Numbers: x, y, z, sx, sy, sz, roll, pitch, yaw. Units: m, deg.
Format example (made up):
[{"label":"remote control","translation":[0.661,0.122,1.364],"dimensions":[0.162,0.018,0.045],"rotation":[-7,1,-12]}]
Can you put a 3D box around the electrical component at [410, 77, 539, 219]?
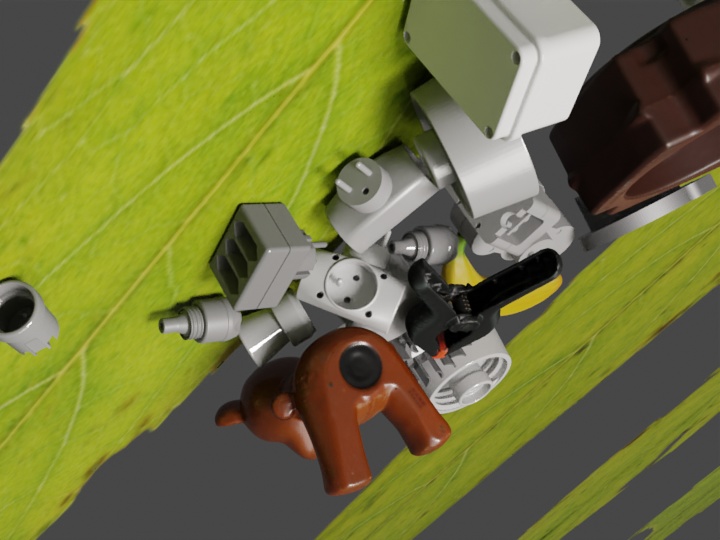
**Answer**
[{"label":"electrical component","translation":[0.072,-0.087,0.747],"dimensions":[0.060,0.108,0.108],"rotation":[-27,151,2]}]

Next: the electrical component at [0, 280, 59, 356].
[{"label":"electrical component","translation":[-0.224,0.033,0.711],"dimensions":[0.040,0.040,0.046],"rotation":[-29,156,-7]}]

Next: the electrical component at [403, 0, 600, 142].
[{"label":"electrical component","translation":[0.083,-0.143,0.662],"dimensions":[0.057,0.113,0.078],"rotation":[-20,148,-26]}]

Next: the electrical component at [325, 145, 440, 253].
[{"label":"electrical component","translation":[0.008,-0.058,0.787],"dimensions":[0.077,0.044,0.079],"rotation":[-39,150,12]}]

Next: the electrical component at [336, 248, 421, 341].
[{"label":"electrical component","translation":[0.017,0.024,0.911],"dimensions":[0.080,0.051,0.080],"rotation":[-24,149,-15]}]

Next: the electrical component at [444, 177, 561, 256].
[{"label":"electrical component","translation":[0.106,-0.061,0.829],"dimensions":[0.050,0.089,0.056],"rotation":[-44,148,20]}]

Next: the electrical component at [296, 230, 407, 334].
[{"label":"electrical component","translation":[0.000,0.000,0.846],"dimensions":[0.044,0.077,0.079],"rotation":[97,15,-77]}]

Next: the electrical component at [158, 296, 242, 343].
[{"label":"electrical component","translation":[-0.123,0.039,0.819],"dimensions":[0.061,0.035,0.035],"rotation":[-6,141,-35]}]

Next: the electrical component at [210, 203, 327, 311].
[{"label":"electrical component","translation":[-0.059,-0.011,0.791],"dimensions":[0.077,0.047,0.065],"rotation":[-5,140,-39]}]

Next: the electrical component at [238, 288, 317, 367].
[{"label":"electrical component","translation":[-0.069,0.046,0.869],"dimensions":[0.055,0.045,0.045],"rotation":[-31,150,-3]}]

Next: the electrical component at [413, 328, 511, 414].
[{"label":"electrical component","translation":[0.104,0.103,1.101],"dimensions":[0.108,0.060,0.108],"rotation":[-24,149,-15]}]

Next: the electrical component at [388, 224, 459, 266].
[{"label":"electrical component","translation":[0.051,-0.020,0.895],"dimensions":[0.061,0.035,0.035],"rotation":[-4,140,-35]}]

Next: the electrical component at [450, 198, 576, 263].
[{"label":"electrical component","translation":[0.143,-0.027,0.932],"dimensions":[0.138,0.073,0.052],"rotation":[9,131,-49]}]

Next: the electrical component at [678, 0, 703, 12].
[{"label":"electrical component","translation":[0.266,-0.218,0.795],"dimensions":[0.062,0.043,0.043],"rotation":[-28,150,-11]}]

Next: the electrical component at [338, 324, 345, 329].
[{"label":"electrical component","translation":[-0.002,0.074,0.972],"dimensions":[0.040,0.046,0.040],"rotation":[-24,149,-15]}]
